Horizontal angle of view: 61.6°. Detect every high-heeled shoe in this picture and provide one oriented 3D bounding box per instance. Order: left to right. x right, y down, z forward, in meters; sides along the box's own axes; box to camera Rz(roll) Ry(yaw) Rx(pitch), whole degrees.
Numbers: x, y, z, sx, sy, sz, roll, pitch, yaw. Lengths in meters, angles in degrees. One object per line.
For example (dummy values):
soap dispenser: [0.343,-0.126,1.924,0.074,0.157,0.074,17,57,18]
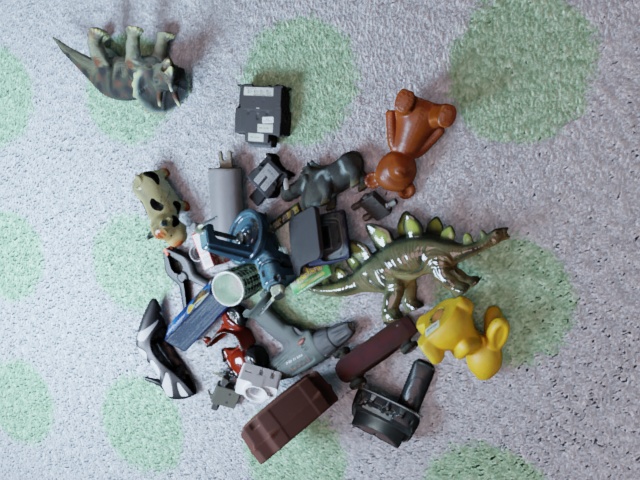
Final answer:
high-heeled shoe: [-0.370,0.273,1.329,0.145,0.086,0.248,8,103,14]

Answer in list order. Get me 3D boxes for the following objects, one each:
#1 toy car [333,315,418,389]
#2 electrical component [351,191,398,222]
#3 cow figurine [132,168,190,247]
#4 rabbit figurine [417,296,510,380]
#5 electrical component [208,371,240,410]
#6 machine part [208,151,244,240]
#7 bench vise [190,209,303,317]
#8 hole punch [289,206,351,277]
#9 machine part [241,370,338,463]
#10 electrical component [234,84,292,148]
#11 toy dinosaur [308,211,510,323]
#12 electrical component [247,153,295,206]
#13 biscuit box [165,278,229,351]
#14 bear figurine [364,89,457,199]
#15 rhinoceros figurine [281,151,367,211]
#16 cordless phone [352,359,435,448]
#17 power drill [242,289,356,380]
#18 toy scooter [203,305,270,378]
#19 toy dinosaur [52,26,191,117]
toy car: [0.119,0.232,1.134,0.202,0.053,0.089,-39,59,13]
electrical component: [0.112,-0.071,1.098,0.063,0.021,0.094,42,136,-21]
cow figurine: [-0.369,-0.072,1.248,0.085,0.127,0.195,-34,83,25]
rabbit figurine: [0.296,0.194,1.056,0.162,0.122,0.173,-43,96,12]
electrical component: [-0.233,0.366,1.307,0.078,0.045,0.102,13,107,-10]
machine part: [-0.210,-0.079,1.212,0.079,0.079,0.243,1,100,21]
bench vise: [-0.155,0.022,1.102,0.129,0.240,0.224,-33,55,35]
hole punch: [-0.002,-0.003,1.097,0.116,0.092,0.142,-22,73,51]
machine part: [-0.068,0.374,1.142,0.201,0.201,0.087,-34,77,-22]
electrical component: [-0.123,-0.267,1.161,0.115,0.058,0.134,10,102,22]
toy dinosaur: [0.148,0.057,1.085,0.472,0.105,0.198,-25,81,27]
electrical component: [-0.120,-0.127,1.187,0.119,0.048,0.075,-43,81,19]
biscuit box: [-0.289,0.179,1.271,0.062,0.059,0.202,35,118,-22]
bear figurine: [0.164,-0.176,1.028,0.120,0.132,0.195,22,99,-2]
rhinoceros figurine: [0.006,-0.121,1.118,0.190,0.073,0.112,-24,80,18]
cordless phone: [0.155,0.327,1.142,0.147,0.088,0.184,23,94,16]
power drill: [-0.059,0.191,1.200,0.207,0.086,0.232,45,113,1]
toy scooter: [-0.205,0.251,1.261,0.135,0.075,0.184,-27,85,22]
toy dinosaur: [-0.455,-0.387,1.245,0.405,0.131,0.192,7,100,26]
